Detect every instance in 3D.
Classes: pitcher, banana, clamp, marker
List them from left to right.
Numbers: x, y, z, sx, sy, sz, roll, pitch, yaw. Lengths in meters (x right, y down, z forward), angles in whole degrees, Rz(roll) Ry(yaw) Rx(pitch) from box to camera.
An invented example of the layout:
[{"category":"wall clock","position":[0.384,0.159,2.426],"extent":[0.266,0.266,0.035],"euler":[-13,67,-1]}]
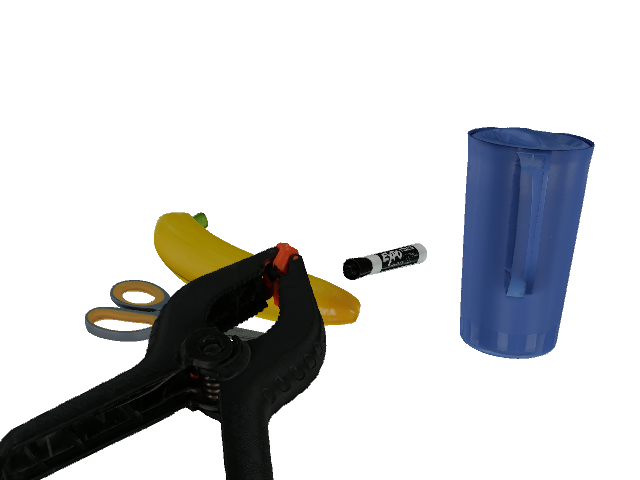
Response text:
[{"category":"clamp","position":[-0.040,0.065,0.456],"extent":[0.120,0.039,0.171],"euler":[26,48,20]},{"category":"banana","position":[-0.058,0.014,0.701],"extent":[0.069,0.037,0.198],"euler":[-19,30,-31]},{"category":"marker","position":[0.058,0.019,0.954],"extent":[0.020,0.020,0.120],"euler":[0,7,36]},{"category":"pitcher","position":[0.215,0.003,1.155],"extent":[0.148,0.243,0.145],"euler":[-8,19,-37]}]

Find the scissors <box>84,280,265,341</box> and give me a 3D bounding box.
[{"category":"scissors","position":[-0.121,0.071,1.018],"extent":[0.201,0.016,0.096],"euler":[2,33,-6]}]
